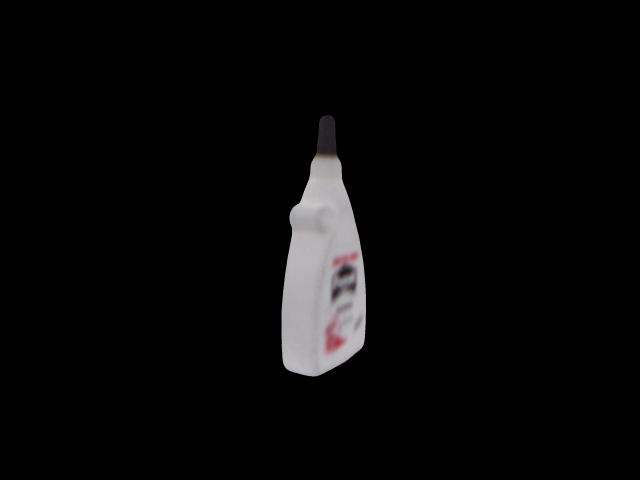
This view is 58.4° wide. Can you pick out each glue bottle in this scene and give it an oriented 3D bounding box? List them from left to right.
[{"bbox_3d":[0.004,0.001,0.400,0.037,0.173,0.078,5,11,28],"label":"glue bottle"}]
